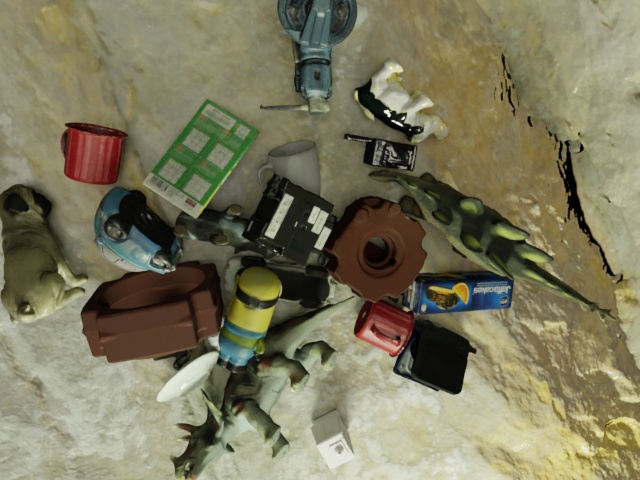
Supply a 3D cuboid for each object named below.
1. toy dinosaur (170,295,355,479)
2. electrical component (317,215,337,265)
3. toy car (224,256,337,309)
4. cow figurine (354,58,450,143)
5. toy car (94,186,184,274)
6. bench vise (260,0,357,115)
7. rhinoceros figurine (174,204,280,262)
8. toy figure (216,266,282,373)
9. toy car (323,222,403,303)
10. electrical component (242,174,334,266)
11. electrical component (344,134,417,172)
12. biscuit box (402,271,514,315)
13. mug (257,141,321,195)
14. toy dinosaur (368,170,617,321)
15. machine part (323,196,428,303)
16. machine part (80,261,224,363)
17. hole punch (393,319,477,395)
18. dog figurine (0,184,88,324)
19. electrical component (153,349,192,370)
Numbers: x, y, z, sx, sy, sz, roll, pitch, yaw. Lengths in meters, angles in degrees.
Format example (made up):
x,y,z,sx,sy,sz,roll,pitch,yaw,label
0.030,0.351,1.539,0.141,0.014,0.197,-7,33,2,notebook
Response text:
x,y,z,sx,sy,sz,roll,pitch,yaw,label
-0.103,0.243,0.954,0.192,0.131,0.404,27,80,26,toy dinosaur
-0.002,-0.003,0.964,0.063,0.021,0.094,12,101,-9,electrical component
-0.068,0.074,0.957,0.202,0.056,0.073,9,96,-10,toy car
0.140,-0.216,0.911,0.098,0.068,0.167,-43,100,9,cow figurine
-0.312,-0.003,0.895,0.103,0.109,0.161,-33,117,24,toy car
-0.006,-0.309,0.796,0.129,0.240,0.223,11,85,-5,bench vise
-0.153,-0.012,0.902,0.190,0.112,0.073,12,72,3,rhinoceros figurine
-0.116,0.131,0.883,0.082,0.089,0.180,21,92,-16,toy figure
0.092,0.034,0.965,0.202,0.053,0.089,32,92,-19,toy car
-0.042,-0.027,0.855,0.134,0.058,0.115,28,91,-40,electrical component
0.099,-0.150,0.917,0.119,0.075,0.047,6,100,-12,electrical component
0.252,0.093,0.974,0.203,0.059,0.062,-1,101,-21,biscuit box
-0.046,-0.101,0.906,0.109,0.081,0.107,-23,115,-15,mug
0.287,0.002,0.911,0.471,0.199,0.105,28,101,-10,toy dinosaur
0.095,0.018,0.907,0.179,0.056,0.179,-3,102,-17,machine part
-0.261,0.110,0.865,0.201,0.201,0.087,-10,105,-5,machine part
0.211,0.223,1.017,0.142,0.092,0.116,25,68,-9,hole punch
-0.465,0.018,0.842,0.121,0.172,0.190,-22,112,-13,dog figurine
-0.270,0.181,0.960,0.078,0.045,0.102,-10,104,-6,electrical component
